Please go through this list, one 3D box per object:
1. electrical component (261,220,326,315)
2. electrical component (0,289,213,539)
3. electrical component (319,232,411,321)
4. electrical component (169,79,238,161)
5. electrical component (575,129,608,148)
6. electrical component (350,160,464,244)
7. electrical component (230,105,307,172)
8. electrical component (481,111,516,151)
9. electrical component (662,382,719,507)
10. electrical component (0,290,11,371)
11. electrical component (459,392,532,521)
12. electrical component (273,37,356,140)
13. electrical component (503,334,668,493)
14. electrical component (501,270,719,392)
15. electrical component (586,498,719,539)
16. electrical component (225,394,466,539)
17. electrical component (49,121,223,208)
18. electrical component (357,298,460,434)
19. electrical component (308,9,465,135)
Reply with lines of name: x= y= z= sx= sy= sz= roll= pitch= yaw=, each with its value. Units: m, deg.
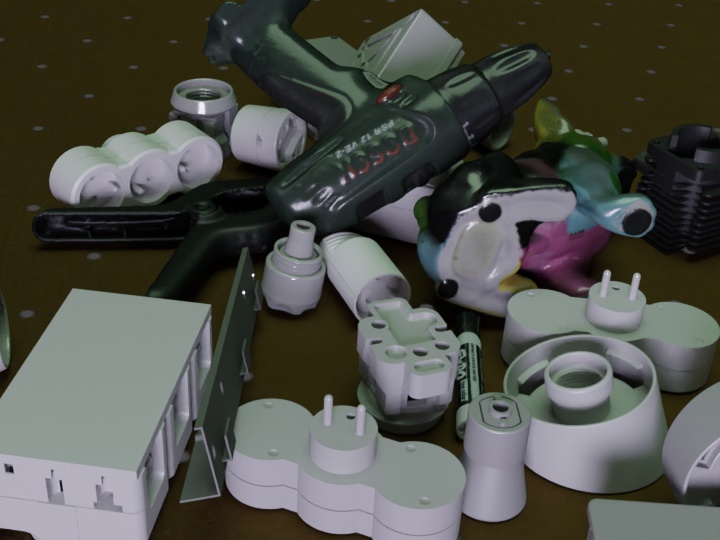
electrical component: x=-0.045 y=-0.004 z=0.751 sx=0.043 sy=0.062 sz=0.043 roll=10 pitch=30 yaw=-6
electrical component: x=-0.145 y=0.081 z=0.612 sx=0.089 sy=0.061 sz=0.150 roll=6 pitch=33 yaw=5
electrical component: x=0.000 y=0.000 z=0.770 sx=0.043 sy=0.043 sz=0.081 roll=-10 pitch=35 yaw=-20
electrical component: x=-0.138 y=-0.134 z=0.954 sx=0.058 sy=0.057 sz=0.078 roll=14 pitch=34 yaw=17
electrical component: x=0.196 y=-0.110 z=0.969 sx=0.061 sy=0.035 sz=0.035 roll=-12 pitch=35 yaw=-26
electrical component: x=0.029 y=-0.065 z=0.858 sx=0.096 sy=0.061 sz=0.061 roll=14 pitch=34 yaw=16
electrical component: x=-0.080 y=-0.115 z=0.934 sx=0.047 sy=0.055 sz=0.055 roll=14 pitch=34 yaw=23
electrical component: x=0.109 y=-0.139 z=0.996 sx=0.055 sy=0.045 sz=0.045 roll=26 pitch=39 yaw=32
electrical component: x=0.216 y=0.106 z=0.575 sx=0.099 sy=0.099 sz=0.064 roll=-3 pitch=27 yaw=-10
electrical component: x=-0.253 y=0.040 z=0.673 sx=0.057 sy=0.058 sz=0.078 roll=-7 pitch=34 yaw=-10
electrical component: x=0.074 y=0.101 z=0.597 sx=0.044 sy=0.065 sz=0.044 roll=2 pitch=33 yaw=-2
electrical component: x=-0.031 y=-0.176 z=1.029 sx=0.078 sy=0.057 sz=0.113 roll=-14 pitch=36 yaw=-25
electrical component: x=0.136 y=0.086 z=0.651 sx=0.099 sy=0.064 sz=0.099 roll=-9 pitch=30 yaw=6
electrical component: x=0.166 y=0.032 z=0.706 sx=0.138 sy=0.073 sz=0.052 roll=6 pitch=33 yaw=4
electrical component: x=0.157 y=0.162 z=0.524 sx=0.100 sy=0.048 sz=0.099 roll=4 pitch=33 yaw=1
electrical component: x=-0.010 y=0.099 z=0.585 sx=0.138 sy=0.073 sz=0.052 roll=14 pitch=34 yaw=17
electrical component: x=-0.190 y=-0.088 z=0.882 sx=0.138 sy=0.052 sz=0.074 roll=-22 pitch=40 yaw=-34
electrical component: x=0.028 y=0.063 z=0.661 sx=0.058 sy=0.057 sz=0.078 roll=-9 pitch=35 yaw=-19
electrical component: x=0.021 y=-0.156 z=0.924 sx=0.108 sy=0.056 sz=0.109 roll=-58 pitch=21 yaw=-18
